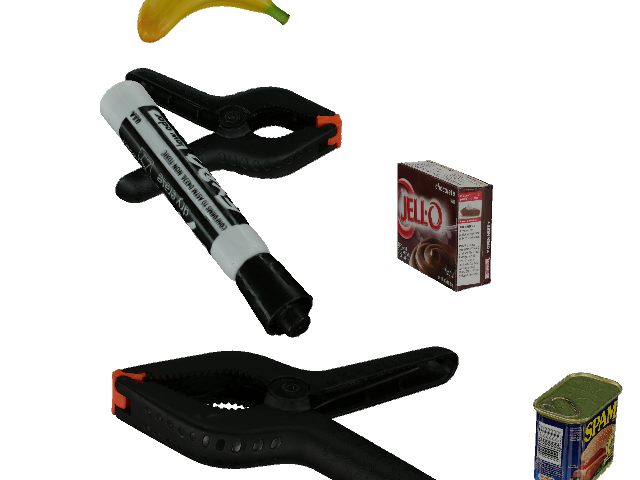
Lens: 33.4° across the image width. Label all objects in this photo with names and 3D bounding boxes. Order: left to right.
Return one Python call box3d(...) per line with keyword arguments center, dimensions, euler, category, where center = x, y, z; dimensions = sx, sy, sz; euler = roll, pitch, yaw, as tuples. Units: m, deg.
box3d(center=(-0.041, -0.012, 0.374), dimensions=(0.020, 0.020, 0.121), euler=(0, 42, -51), category="marker")
box3d(center=(-0.108, -0.226, 1.002), dimensions=(0.197, 0.070, 0.037), euler=(-22, -28, -47), category="banana")
box3d(center=(-0.072, -0.089, 0.802), dimensions=(0.171, 0.120, 0.039), euler=(-7, -27, -9), category="clamp")
box3d(center=(-0.012, 0.095, 0.613), dimensions=(0.210, 0.036, 0.164), euler=(9, 24, 7), category="clamp")
box3d(center=(0.105, -0.015, 0.919), dimensions=(0.039, 0.090, 0.114), euler=(-9, 17, -23), category="pudding box")
box3d(center=(0.250, 0.188, 1.042), dimensions=(0.058, 0.084, 0.101), euler=(14, 23, 37), category="can of meat")
